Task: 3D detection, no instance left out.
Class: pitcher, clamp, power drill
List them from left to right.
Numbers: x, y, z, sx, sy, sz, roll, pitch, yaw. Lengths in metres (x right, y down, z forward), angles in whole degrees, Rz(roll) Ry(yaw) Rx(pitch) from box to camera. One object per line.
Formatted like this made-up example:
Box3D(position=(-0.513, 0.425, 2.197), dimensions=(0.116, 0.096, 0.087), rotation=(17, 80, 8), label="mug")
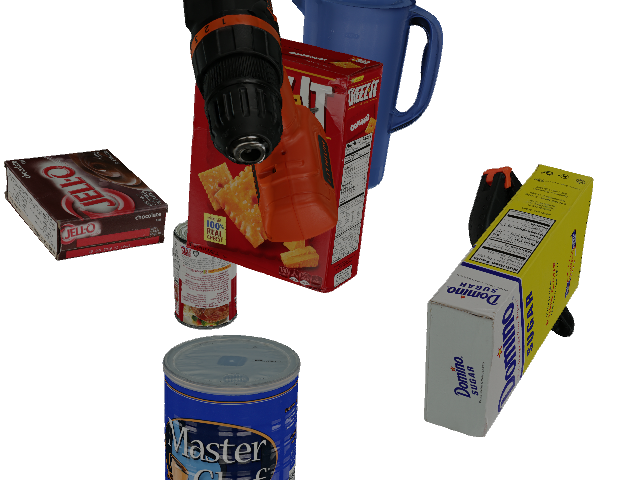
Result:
Box3D(position=(-0.034, -0.080, 0.672), dimensions=(0.057, 0.184, 0.187), rotation=(-12, -36, 5), label="power drill")
Box3D(position=(0.046, -0.185, 1.301), dimensions=(0.144, 0.243, 0.149), rotation=(-8, 29, -26), label="pitcher")
Box3D(position=(0.163, 0.024, 0.943), dimensions=(0.120, 0.171, 0.039), rotation=(-24, 8, -41), label="clamp")

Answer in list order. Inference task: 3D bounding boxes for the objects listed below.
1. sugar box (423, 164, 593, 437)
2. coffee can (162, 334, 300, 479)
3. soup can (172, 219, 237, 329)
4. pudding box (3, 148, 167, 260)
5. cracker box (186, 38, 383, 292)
Box3D(position=(0.120, 0.033, 0.667), dimensions=(0.048, 0.093, 0.176), rotation=(15, 37, 23), label="sugar box")
Box3D(position=(-0.068, 0.155, 0.815), dimensions=(0.103, 0.140, 0.103), rotation=(2, 16, -1), label="coffee can")
Box3D(position=(-0.123, 0.034, 1.138), dimensions=(0.068, 0.102, 0.068), rotation=(2, 25, -1), label="soup can")
Box3D(position=(-0.185, -0.030, 0.832), dimensions=(0.089, 0.039, 0.114), rotation=(-10, 31, -35), label="pudding box")
Box3D(position=(-0.039, -0.075, 0.999), dimensions=(0.164, 0.214, 0.072), rotation=(18, 27, 25), label="cracker box")
